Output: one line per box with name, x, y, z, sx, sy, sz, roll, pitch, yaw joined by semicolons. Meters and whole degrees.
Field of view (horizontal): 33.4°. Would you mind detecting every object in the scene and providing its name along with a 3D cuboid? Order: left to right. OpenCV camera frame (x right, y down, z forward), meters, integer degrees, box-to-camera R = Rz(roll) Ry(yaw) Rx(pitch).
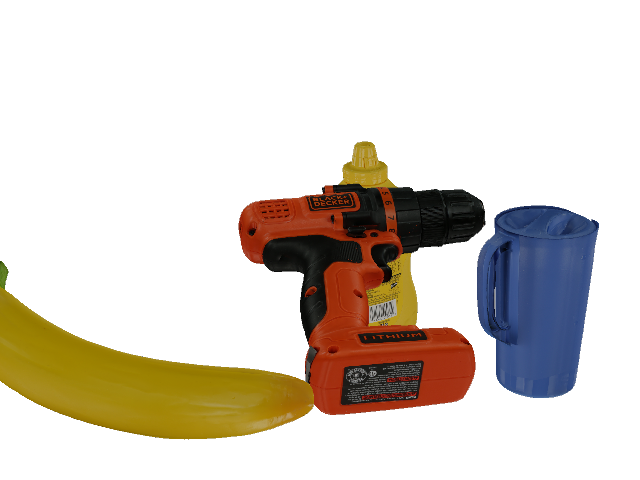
banana;-0.103;0.059;0.521;0.198;0.069;0.037;21;-38;16
mustard bottle;0.043;0.002;0.993;0.096;0.192;0.058;-13;25;-24
power drill;0.044;0.030;0.733;0.184;0.057;0.188;-6;38;-8
pitcher;0.284;0.084;1.419;0.149;0.243;0.145;4;20;11
